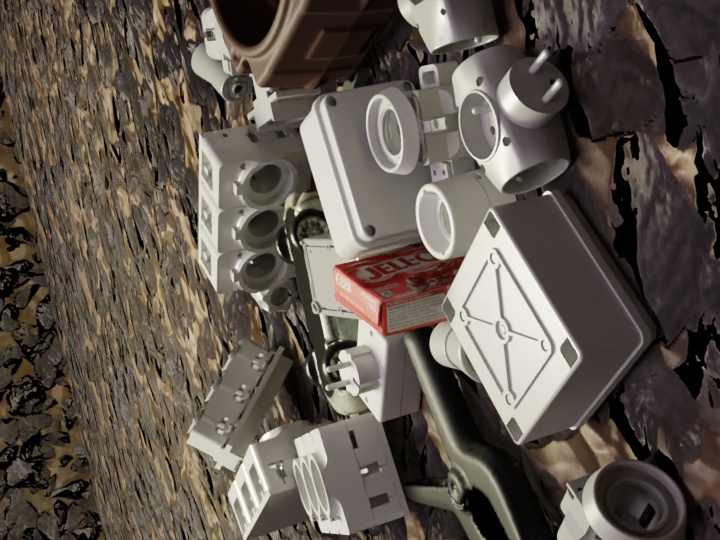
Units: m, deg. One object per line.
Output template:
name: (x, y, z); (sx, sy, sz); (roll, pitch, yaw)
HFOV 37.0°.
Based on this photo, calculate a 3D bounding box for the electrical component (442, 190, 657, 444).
electrical component: (0.106, 0.029, 0.633); (0.108, 0.056, 0.108); (63, 153, 28)

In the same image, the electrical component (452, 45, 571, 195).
electrical component: (0.093, -0.094, 0.612); (0.077, 0.044, 0.079); (69, 155, 17)

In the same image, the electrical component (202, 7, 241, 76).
electrical component: (-0.110, -0.218, 0.984); (0.057, 0.058, 0.078); (-153, 53, -64)

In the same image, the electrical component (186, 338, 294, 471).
electrical component: (-0.127, 0.137, 1.119); (0.063, 0.121, 0.078); (28, 148, -2)

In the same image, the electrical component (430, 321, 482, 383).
electrical component: (0.075, 0.052, 0.738); (0.065, 0.044, 0.044); (-177, 74, -70)

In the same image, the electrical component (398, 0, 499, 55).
electrical component: (0.048, -0.173, 0.670); (0.079, 0.043, 0.077); (-8, 95, 66)

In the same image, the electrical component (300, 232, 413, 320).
electrical component: (0.000, 0.000, 0.838); (0.096, 0.061, 0.061); (4, 106, 58)

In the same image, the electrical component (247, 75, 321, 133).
electrical component: (-0.070, -0.158, 0.946); (0.081, 0.042, 0.063); (-15, 88, 66)

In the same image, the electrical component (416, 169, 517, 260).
electrical component: (0.068, -0.035, 0.696); (0.055, 0.047, 0.055); (43, 140, 52)

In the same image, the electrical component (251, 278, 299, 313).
electrical component: (-0.092, 0.013, 1.084); (0.062, 0.043, 0.043); (44, 141, 52)

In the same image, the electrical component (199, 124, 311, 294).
electrical component: (-0.098, -0.056, 1.004); (0.061, 0.089, 0.150); (54, 148, 41)

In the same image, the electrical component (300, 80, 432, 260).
electrical component: (0.012, -0.072, 0.764); (0.057, 0.078, 0.113); (146, 109, -68)

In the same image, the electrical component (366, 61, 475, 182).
electrical component: (0.041, -0.095, 0.713); (0.058, 0.057, 0.078); (10, 111, 65)

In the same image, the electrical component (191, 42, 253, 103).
electrical component: (-0.135, -0.196, 1.073); (0.065, 0.044, 0.044); (49, 145, 38)

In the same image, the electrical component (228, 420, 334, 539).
electrical component: (-0.075, 0.212, 1.097); (0.061, 0.089, 0.150); (66, 154, 23)

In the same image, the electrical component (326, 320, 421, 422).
electrical component: (0.007, 0.077, 0.857); (0.047, 0.076, 0.083); (49, 145, 46)

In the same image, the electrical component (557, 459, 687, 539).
electrical component: (0.148, 0.143, 0.601); (0.078, 0.058, 0.057); (58, 154, 36)

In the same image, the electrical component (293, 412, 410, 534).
electrical component: (-0.015, 0.182, 0.951); (0.150, 0.062, 0.089); (131, 123, -73)

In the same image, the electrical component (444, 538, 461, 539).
electrical component: (0.071, 0.245, 0.850); (0.044, 0.044, 0.065); (48, 139, 47)
